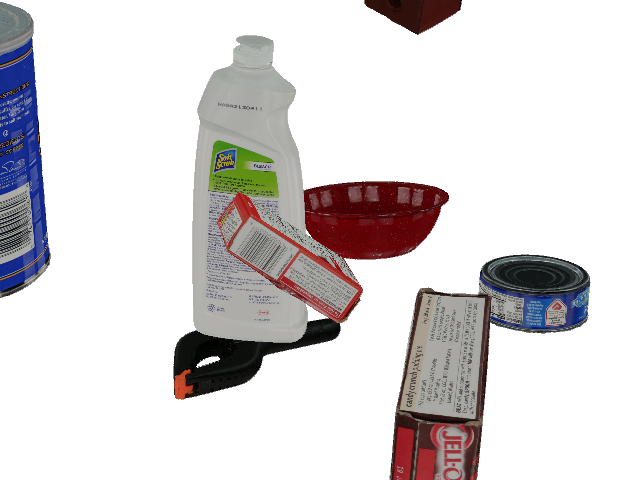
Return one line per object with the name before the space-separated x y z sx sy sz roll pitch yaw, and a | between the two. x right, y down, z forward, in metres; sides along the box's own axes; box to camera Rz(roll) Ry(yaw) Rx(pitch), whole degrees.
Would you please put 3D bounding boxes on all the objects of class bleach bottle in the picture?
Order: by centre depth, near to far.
bleach bottle | -0.053 -0.041 0.874 0.102 0.251 0.068 4 25 -2

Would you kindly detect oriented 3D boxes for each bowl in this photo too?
bowl | 0.050 -0.019 1.083 0.162 0.055 0.162 -3 14 0

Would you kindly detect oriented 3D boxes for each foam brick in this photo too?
foam brick | 0.069 -0.194 0.741 0.053 0.078 0.051 35 53 25

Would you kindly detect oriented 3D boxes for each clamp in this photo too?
clamp | -0.083 0.112 1.153 0.165 0.036 0.209 13 28 19

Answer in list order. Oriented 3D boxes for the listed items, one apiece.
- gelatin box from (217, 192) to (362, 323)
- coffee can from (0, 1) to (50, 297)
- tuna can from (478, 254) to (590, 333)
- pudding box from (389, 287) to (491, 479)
gelatin box | -0.020 0.010 0.678 0.089 0.030 0.073 34 6 -16
coffee can | -0.202 -0.049 0.575 0.103 0.140 0.103 2 27 -1
tuna can | 0.166 0.040 0.831 0.086 0.034 0.086 0 19 0
pudding box | 0.052 0.085 0.471 0.039 0.090 0.113 7 25 6
